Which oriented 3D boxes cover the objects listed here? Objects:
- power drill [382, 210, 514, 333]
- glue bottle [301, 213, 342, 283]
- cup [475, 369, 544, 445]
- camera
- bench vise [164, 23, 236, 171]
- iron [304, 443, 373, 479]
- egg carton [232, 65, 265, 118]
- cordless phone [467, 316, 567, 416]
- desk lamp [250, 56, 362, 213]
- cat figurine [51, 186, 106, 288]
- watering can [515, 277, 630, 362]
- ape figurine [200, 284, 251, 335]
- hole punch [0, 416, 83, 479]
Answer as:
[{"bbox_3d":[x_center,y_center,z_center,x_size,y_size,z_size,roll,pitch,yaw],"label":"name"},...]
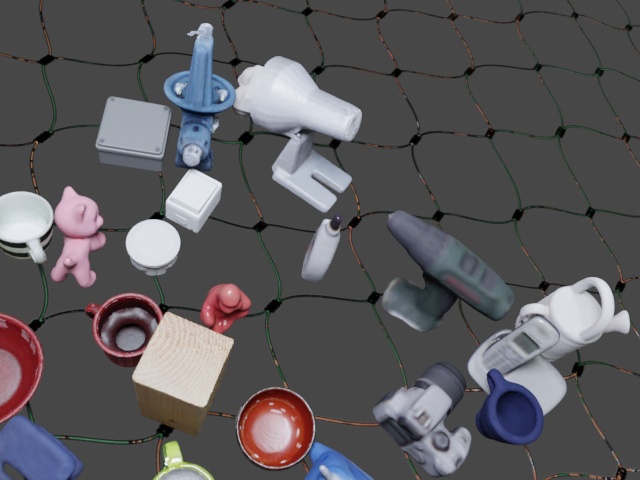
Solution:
[{"bbox_3d":[0.177,0.065,0.907,0.229,0.208,0.076,30,59,1],"label":"power drill"},{"bbox_3d":[0.008,0.003,0.913,0.037,0.173,0.078,14,60,-8],"label":"glue bottle"},{"bbox_3d":[0.278,0.266,0.896,0.092,0.095,0.117,-15,68,-22],"label":"cup"},{"bbox_3d":[0.177,0.260,0.867,0.143,0.100,0.137,45,61,10],"label":"camera"},{"bbox_3d":[-0.190,-0.231,0.953,0.122,0.219,0.207,-10,66,-20],"label":"bench vise"},{"bbox_3d":[0.077,0.377,0.755,0.258,0.141,0.119,35,60,4],"label":"iron"},{"bbox_3d":[-0.089,-0.265,1.087,0.150,0.069,0.107,17,60,-6],"label":"egg carton"},{"bbox_3d":[0.331,0.198,0.894,0.147,0.185,0.094,42,60,8],"label":"cordless phone"},{"bbox_3d":[-0.022,-0.183,0.979,0.203,0.213,0.118,34,60,4],"label":"desk lamp"},{"bbox_3d":[-0.361,-0.009,0.848,0.067,0.117,0.128,7,61,-12],"label":"cat figurine"},{"bbox_3d":[0.425,0.127,0.952,0.173,0.194,0.101,-9,66,-20],"label":"watering can"},{"bbox_3d":[-0.142,0.096,0.869,0.078,0.092,0.076,0,63,-15],"label":"ape figurine"},{"bbox_3d":[-0.363,0.288,0.708,0.108,0.091,0.101,37,60,5],"label":"hole punch"}]
